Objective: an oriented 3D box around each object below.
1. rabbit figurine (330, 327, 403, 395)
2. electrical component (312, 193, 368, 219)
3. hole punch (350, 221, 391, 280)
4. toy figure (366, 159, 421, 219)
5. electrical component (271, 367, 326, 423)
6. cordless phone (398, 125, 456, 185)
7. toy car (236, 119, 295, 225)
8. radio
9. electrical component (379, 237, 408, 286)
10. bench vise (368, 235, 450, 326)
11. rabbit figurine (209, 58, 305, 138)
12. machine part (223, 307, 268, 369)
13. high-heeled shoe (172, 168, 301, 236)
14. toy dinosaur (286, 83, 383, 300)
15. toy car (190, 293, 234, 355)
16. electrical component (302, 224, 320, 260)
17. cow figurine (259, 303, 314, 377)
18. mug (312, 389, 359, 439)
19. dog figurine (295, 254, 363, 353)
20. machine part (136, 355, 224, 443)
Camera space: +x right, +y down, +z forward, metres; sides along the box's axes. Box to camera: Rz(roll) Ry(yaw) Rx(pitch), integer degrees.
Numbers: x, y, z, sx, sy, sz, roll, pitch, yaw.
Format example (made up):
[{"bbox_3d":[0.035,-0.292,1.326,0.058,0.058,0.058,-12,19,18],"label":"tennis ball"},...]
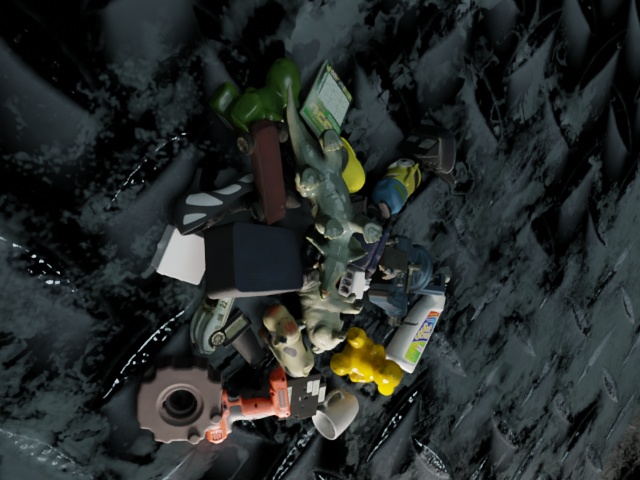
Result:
[{"bbox_3d":[0.132,0.311,1.292,0.162,0.173,0.122,46,71,-30],"label":"rabbit figurine"},{"bbox_3d":[0.037,-0.074,1.179,0.119,0.075,0.047,-9,110,-30],"label":"electrical component"},{"bbox_3d":[0.086,0.004,1.213,0.092,0.116,0.142,27,87,-29],"label":"hole punch"},{"bbox_3d":[0.171,-0.115,1.241,0.180,0.082,0.089,-57,151,-35],"label":"toy figure"},{"bbox_3d":[-0.048,0.353,1.248,0.134,0.058,0.114,1,105,-35],"label":"electrical component"},{"bbox_3d":[0.287,-0.182,1.275,0.089,0.147,0.184,-50,122,-5],"label":"cordless phone"},{"bbox_3d":[-0.097,-0.122,0.973,0.089,0.053,0.201,-32,133,-32],"label":"toy car"},{"bbox_3d":[-0.122,0.040,1.027,0.229,0.073,0.131,7,74,-62],"label":"radio"},{"bbox_3d":[0.166,0.046,1.220,0.078,0.045,0.102,18,66,-12],"label":"electrical component"},{"bbox_3d":[0.235,0.107,1.322,0.240,0.129,0.223,10,72,-37],"label":"bench vise"},{"bbox_3d":[-0.089,-0.254,1.006,0.170,0.121,0.159,-50,132,-10],"label":"rabbit figurine"},{"bbox_3d":[-0.161,0.214,1.142,0.084,0.039,0.138,-48,123,-25],"label":"machine part"},{"bbox_3d":[-0.150,-0.053,1.017,0.249,0.086,0.145,13,62,-21],"label":"high-heeled shoe"},{"bbox_3d":[0.007,-0.092,1.043,0.131,0.192,0.404,-19,97,-16],"label":"toy dinosaur"},{"bbox_3d":[-0.206,0.127,1.062,0.056,0.074,0.201,19,91,-41],"label":"toy car"},{"bbox_3d":[-0.002,-0.004,1.201,0.063,0.021,0.094,25,87,-38],"label":"electrical component"},{"bbox_3d":[-0.069,0.217,1.151,0.085,0.127,0.194,-38,124,-25],"label":"cow figurine"},{"bbox_3d":[0.041,0.413,1.322,0.107,0.081,0.109,-27,112,-40],"label":"mug"},{"bbox_3d":[-0.027,0.140,1.178,0.190,0.121,0.172,31,83,-12],"label":"dog figurine"},{"bbox_3d":[-0.270,0.309,1.043,0.179,0.056,0.179,-2,102,-10],"label":"machine part"}]
